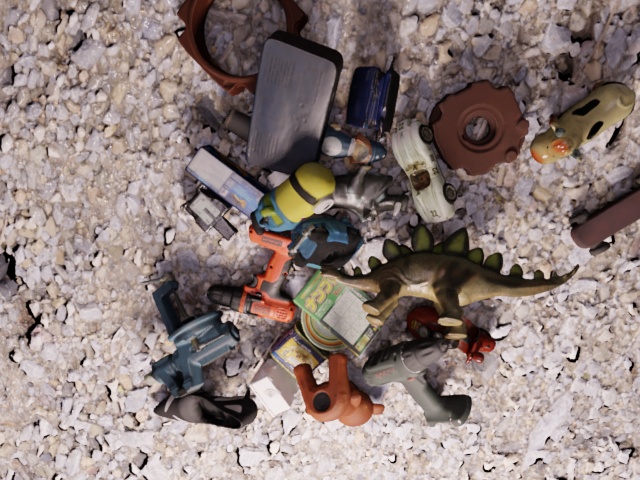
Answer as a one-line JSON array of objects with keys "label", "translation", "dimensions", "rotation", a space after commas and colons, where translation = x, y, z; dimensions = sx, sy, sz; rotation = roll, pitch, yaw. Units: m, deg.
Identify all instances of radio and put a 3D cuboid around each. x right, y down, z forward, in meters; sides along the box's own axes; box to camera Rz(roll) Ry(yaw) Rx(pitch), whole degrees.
[{"label": "radio", "translation": [-0.047, -0.228, 0.933], "dimensions": [0.131, 0.073, 0.229], "rotation": [17, 125, 3]}]

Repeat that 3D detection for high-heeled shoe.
[{"label": "high-heeled shoe", "translation": [-0.246, 0.364, 1.116], "dimensions": [0.249, 0.145, 0.086], "rotation": [-14, 101, 5]}]

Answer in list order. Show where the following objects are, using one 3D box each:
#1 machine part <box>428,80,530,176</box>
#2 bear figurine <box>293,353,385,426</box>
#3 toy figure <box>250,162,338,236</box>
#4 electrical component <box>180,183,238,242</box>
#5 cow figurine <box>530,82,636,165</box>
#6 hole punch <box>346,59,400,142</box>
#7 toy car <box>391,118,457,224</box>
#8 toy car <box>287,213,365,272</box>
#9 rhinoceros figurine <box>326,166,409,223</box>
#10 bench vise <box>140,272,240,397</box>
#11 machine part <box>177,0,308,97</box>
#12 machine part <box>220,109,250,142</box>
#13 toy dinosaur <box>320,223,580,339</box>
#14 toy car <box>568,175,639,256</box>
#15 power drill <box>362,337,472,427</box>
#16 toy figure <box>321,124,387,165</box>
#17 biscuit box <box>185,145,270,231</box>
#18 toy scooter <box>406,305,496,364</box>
[{"label": "machine part", "translation": [0.292, -0.206, 0.993], "dimensions": [0.179, 0.056, 0.179], "rotation": [1, 102, 5]}, {"label": "bear figurine", "translation": [0.046, 0.311, 1.092], "dimensions": [0.120, 0.195, 0.132], "rotation": [-22, 65, 23]}, {"label": "toy figure", "translation": [-0.051, -0.069, 0.950], "dimensions": [0.180, 0.082, 0.089], "rotation": [-22, 129, 32]}, {"label": "electrical component", "translation": [-0.210, -0.053, 1.068], "dimensions": [0.119, 0.048, 0.075], "rotation": [41, 103, -6]}, {"label": "cow figurine", "translation": [0.461, -0.201, 0.946], "dimensions": [0.195, 0.127, 0.085], "rotation": [-36, 95, 8]}, {"label": "hole punch", "translation": [0.090, -0.255, 0.971], "dimensions": [0.092, 0.116, 0.142], "rotation": [14, 103, 9]}, {"label": "toy car", "translation": [0.190, -0.128, 0.994], "dimensions": [0.056, 0.073, 0.201], "rotation": [-25, 93, -34]}, {"label": "toy car", "translation": [-0.002, -0.003, 1.033], "dimensions": [0.109, 0.161, 0.103], "rotation": [-53, 50, 24]}, {"label": "rhinoceros figurine", "translation": [0.074, -0.087, 1.020], "dimensions": [0.190, 0.073, 0.112], "rotation": [3, 95, -4]}, {"label": "bench vise", "translation": [-0.286, 0.186, 1.099], "dimensions": [0.224, 0.129, 0.240], "rotation": [-33, 78, 20]}, {"label": "machine part", "translation": [-0.138, -0.379, 0.971], "dimensions": [0.201, 0.087, 0.201], "rotation": [-42, 95, 12]}, {"label": "machine part", "translation": [-0.120, -0.207, 1.034], "dimensions": [0.139, 0.039, 0.084], "rotation": [22, 112, -3]}, {"label": "toy dinosaur", "translation": [0.235, 0.073, 0.991], "dimensions": [0.472, 0.105, 0.198], "rotation": [8, 65, 5]}, {"label": "toy car", "translation": [0.569, -0.052, 1.008], "dimensions": [0.202, 0.053, 0.089], "rotation": [-35, 87, 15]}, {"label": "power drill", "translation": [0.207, 0.279, 1.054], "dimensions": [0.207, 0.086, 0.232], "rotation": [41, 140, -21]}, {"label": "toy figure", "translation": [0.052, -0.177, 1.019], "dimensions": [0.155, 0.064, 0.058], "rotation": [15, 59, 1]}, {"label": "biscuit box", "translation": [-0.159, -0.102, 1.047], "dimensions": [0.202, 0.063, 0.059], "rotation": [37, 102, -5]}, {"label": "toy scooter", "translation": [0.259, 0.190, 1.045], "dimensions": [0.184, 0.135, 0.075], "rotation": [18, 105, 2]}]
